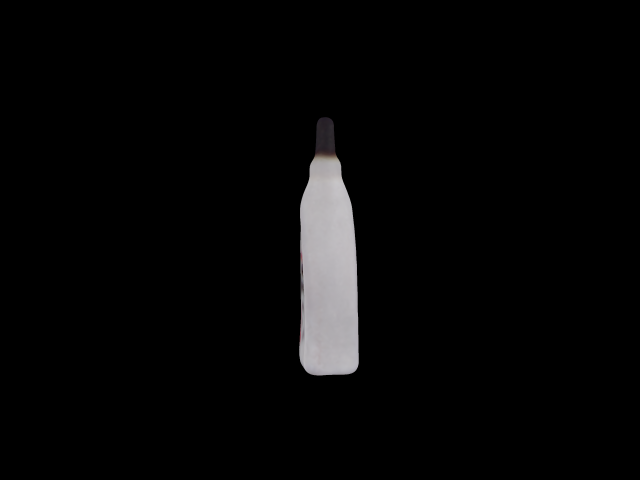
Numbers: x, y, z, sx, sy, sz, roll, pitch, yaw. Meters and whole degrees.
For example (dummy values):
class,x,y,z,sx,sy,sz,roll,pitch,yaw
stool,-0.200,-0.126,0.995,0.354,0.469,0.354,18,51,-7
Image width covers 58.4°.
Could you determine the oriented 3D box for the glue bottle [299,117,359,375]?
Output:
class,x,y,z,sx,sy,sz,roll,pitch,yaw
glue bottle,0.004,0.001,0.400,0.037,0.173,0.078,0,0,-8
